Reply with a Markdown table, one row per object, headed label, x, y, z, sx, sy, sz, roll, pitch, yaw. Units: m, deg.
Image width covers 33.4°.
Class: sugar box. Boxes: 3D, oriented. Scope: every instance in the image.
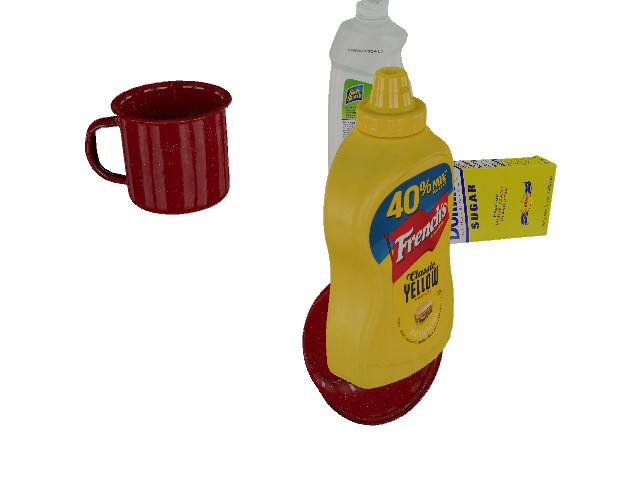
| label | x | y | z | sx | sy | sz | roll | pitch | yaw |
| --- | --- | --- | --- | --- | --- | --- | --- | --- | --- |
| sugar box | 0.190 | -0.047 | 1.254 | 0.176 | 0.093 | 0.048 | -7 | 21 | -26 |

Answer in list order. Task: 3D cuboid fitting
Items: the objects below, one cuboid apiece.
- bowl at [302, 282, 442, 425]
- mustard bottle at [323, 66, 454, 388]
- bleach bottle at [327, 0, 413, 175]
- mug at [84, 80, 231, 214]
| label | x | y | z | sx | sy | sz | roll | pitch | yaw |
| --- | --- | --- | --- | --- | --- | --- | --- | --- | --- |
| bowl | 0.036 | 0.092 | 1.011 | 0.162 | 0.162 | 0.055 | 0 | -11 | 41 |
| mustard bottle | 0.043 | -0.011 | 0.648 | 0.058 | 0.192 | 0.096 | 23 | 36 | 40 |
| bleach bottle | 0.059 | -0.127 | 1.089 | 0.102 | 0.251 | 0.068 | 0 | 30 | 0 |
| mug | -0.126 | -0.072 | 0.839 | 0.117 | 0.081 | 0.093 | -4 | 27 | -4 |
